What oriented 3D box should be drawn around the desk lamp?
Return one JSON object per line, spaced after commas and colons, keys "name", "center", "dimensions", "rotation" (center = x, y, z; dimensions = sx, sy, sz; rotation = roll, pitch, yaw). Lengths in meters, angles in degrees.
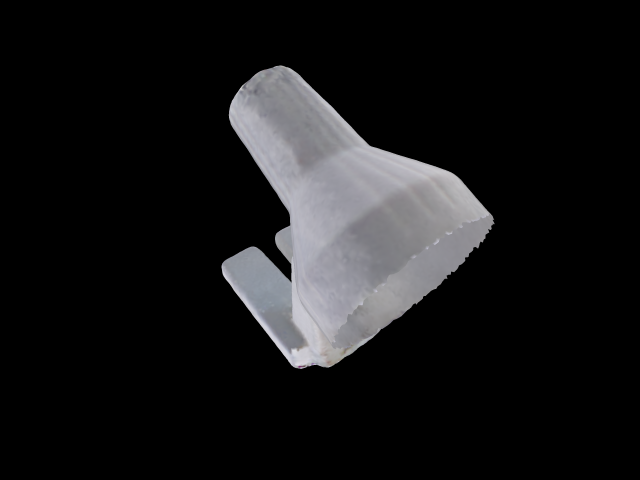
{"name": "desk lamp", "center": [0.004, 0.001, 0.400], "dimensions": [0.118, 0.214, 0.202], "rotation": [-29, 54, -24]}
